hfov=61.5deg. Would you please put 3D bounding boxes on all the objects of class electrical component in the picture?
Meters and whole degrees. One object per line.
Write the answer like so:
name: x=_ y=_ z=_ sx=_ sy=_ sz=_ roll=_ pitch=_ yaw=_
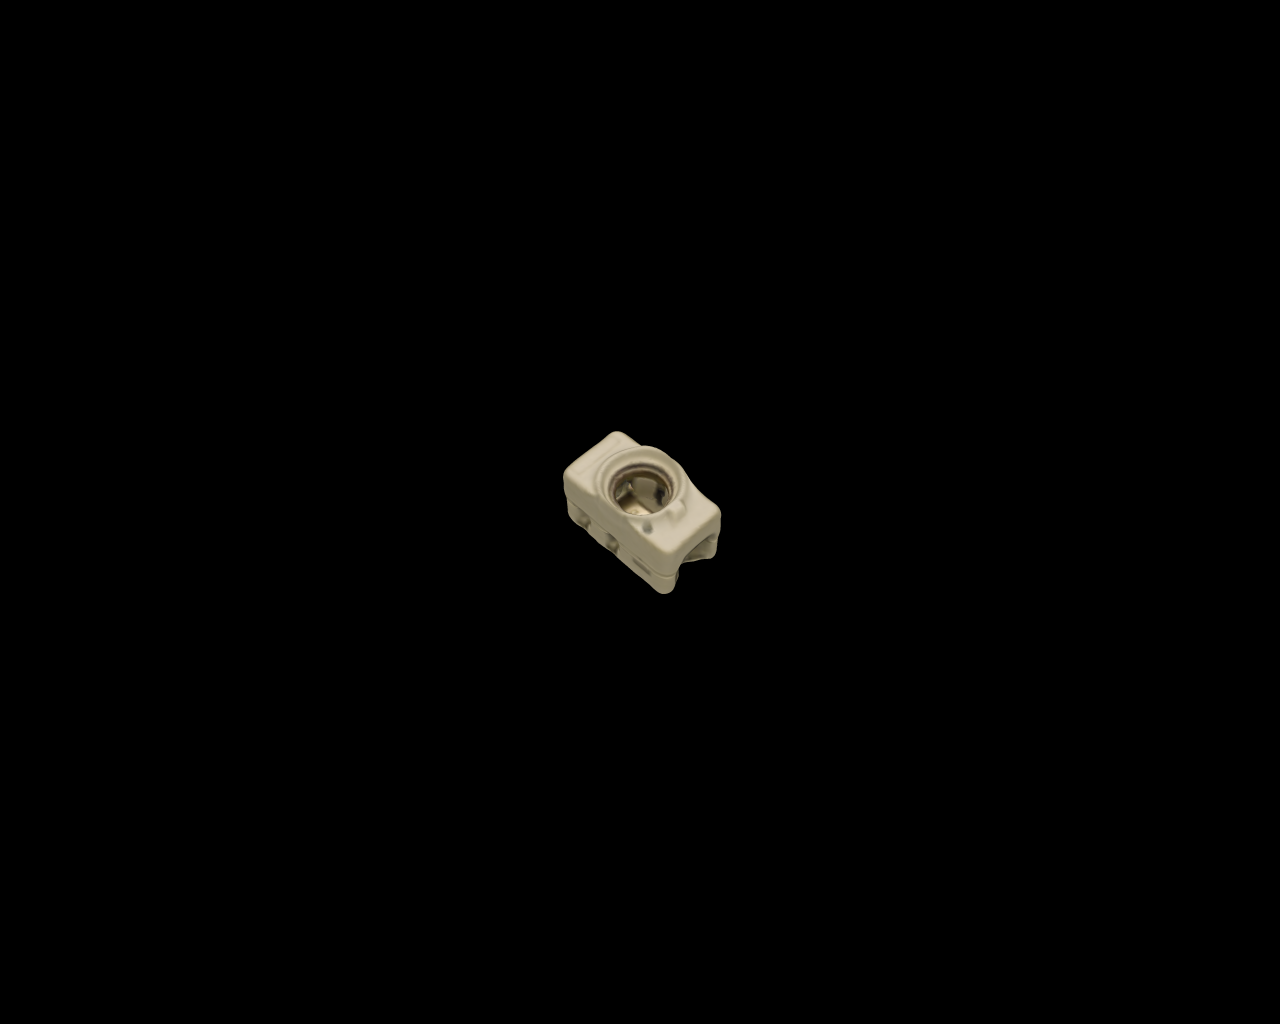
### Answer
electrical component: x=0.001 y=-0.003 z=0.650 sx=0.050 sy=0.055 sz=0.089 roll=-39 pitch=63 yaw=-25
